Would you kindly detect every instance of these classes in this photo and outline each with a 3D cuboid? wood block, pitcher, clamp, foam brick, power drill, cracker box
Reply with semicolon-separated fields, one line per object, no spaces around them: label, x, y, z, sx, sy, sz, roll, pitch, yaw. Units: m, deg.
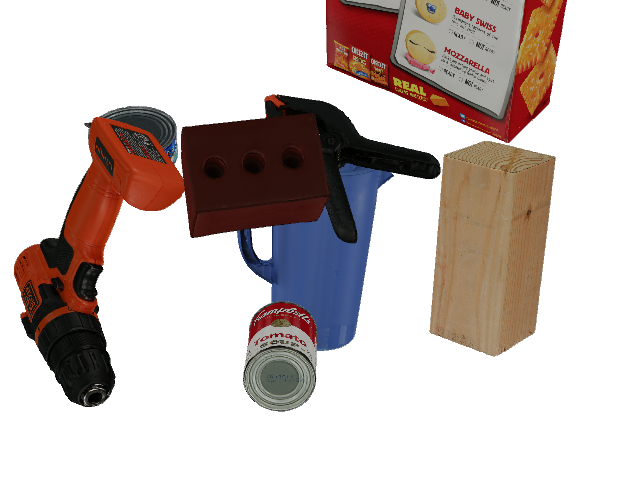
wood block;0.186;0.007;1.160;0.090;0.206;0.090;19;26;36
pitcher;-0.011;0.008;1.307;0.149;0.243;0.144;16;24;27
clamp;0.021;-0.080;0.958;0.120;0.172;0.039;-27;-29;-26
foam brick;-0.040;-0.037;0.613;0.078;0.053;0.051;-8;-13;-9
power drill;-0.176;0.012;0.839;0.057;0.188;0.185;15;25;-40
cracker box;0.086;-0.193;0.730;0.164;0.214;0.072;28;51;27

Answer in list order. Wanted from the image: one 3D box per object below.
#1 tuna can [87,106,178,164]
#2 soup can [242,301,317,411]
tuna can;-0.183;-0.094;1.047;0.086;0.034;0.086;0;42;-1
soup can;-0.037;0.109;1.009;0.068;0.068;0.102;0;20;0
